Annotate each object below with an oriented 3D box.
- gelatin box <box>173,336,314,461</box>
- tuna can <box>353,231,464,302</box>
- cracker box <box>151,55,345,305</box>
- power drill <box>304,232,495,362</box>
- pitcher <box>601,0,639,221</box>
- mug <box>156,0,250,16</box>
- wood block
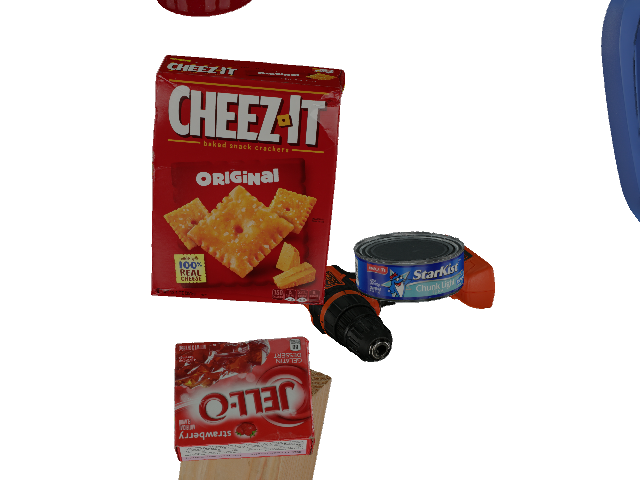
[{"bbox_3d":[-0.050,0.102,0.692,0.089,0.073,0.030,-3,-33,-3],"label":"gelatin box"},{"bbox_3d":[0.069,0.020,0.829,0.086,0.034,0.086,-3,15,1],"label":"tuna can"},{"bbox_3d":[-0.068,-0.051,0.969,0.164,0.214,0.072,4,23,-1],"label":"cracker box"},{"bbox_3d":[0.080,0.055,1.089,0.187,0.057,0.185,-11,27,-22],"label":"power drill"},{"bbox_3d":[0.235,-0.056,0.593,0.149,0.243,0.145,-6,22,13],"label":"pitcher"},{"bbox_3d":[-0.100,-0.220,0.795,0.117,0.081,0.093,0,39,5],"label":"mug"},{"bbox_3d":[-0.064,0.207,0.905,0.090,0.206,0.090,18,22,18],"label":"wood block"}]
